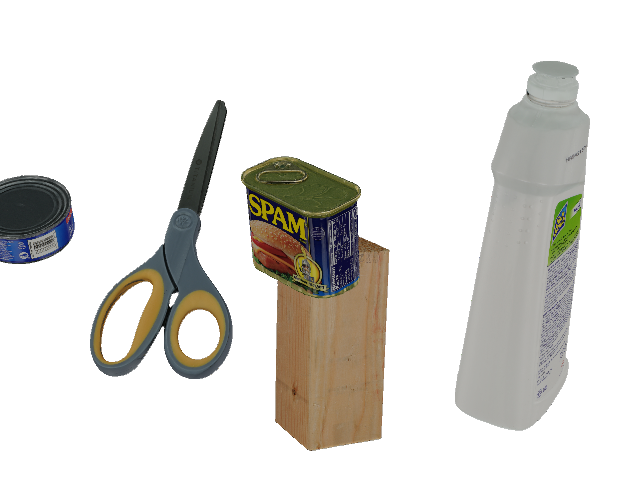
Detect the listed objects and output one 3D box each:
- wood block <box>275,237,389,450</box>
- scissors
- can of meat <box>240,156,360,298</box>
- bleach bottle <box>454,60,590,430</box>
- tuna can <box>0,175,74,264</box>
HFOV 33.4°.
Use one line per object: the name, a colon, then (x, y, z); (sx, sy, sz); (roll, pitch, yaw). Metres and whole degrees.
wood block: (0.010, 0.103, 1.127); (0.090, 0.206, 0.091); (-5, 15, -26)
scissors: (-0.073, 0.004, 0.682); (0.096, 0.201, 0.016); (24, -21, 15)
can of meat: (-0.015, -0.010, 0.861); (0.057, 0.084, 0.102); (-28, 39, -35)
bleach bottle: (0.143, 0.001, 0.717); (0.068, 0.251, 0.102); (17, 32, 24)
tuna can: (-0.261, -0.018, 0.940); (0.086, 0.034, 0.086); (0, 41, 0)
